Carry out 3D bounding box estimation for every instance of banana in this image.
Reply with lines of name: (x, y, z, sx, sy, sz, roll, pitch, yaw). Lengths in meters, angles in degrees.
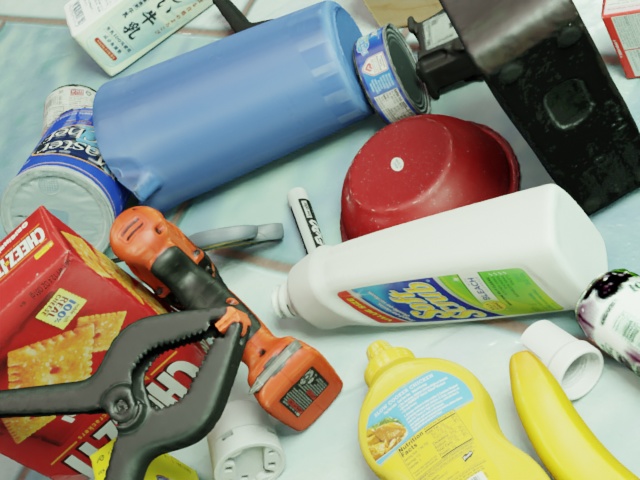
banana: (0.184, 0.142, 0.651, 0.198, 0.037, 0.069, 32, 95, 37)

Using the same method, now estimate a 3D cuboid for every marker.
marker: (-0.006, 0.001, 0.909, 0.020, 0.020, 0.121, -31, 46, 12)

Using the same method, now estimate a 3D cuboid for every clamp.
clamp: (-0.083, -0.186, 1.087, 0.172, 0.039, 0.120, 25, 79, 42)
clamp: (-0.139, 0.112, 0.731, 0.165, 0.036, 0.210, 43, 91, 17)

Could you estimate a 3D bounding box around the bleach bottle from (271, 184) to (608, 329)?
bleach bottle: (0.075, 0.029, 0.791, 0.251, 0.102, 0.068, -14, 52, 34)

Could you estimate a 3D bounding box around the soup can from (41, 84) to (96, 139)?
soup can: (-0.260, -0.107, 1.129, 0.069, 0.068, 0.102, -24, 47, 18)

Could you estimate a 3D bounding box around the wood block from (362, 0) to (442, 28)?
wood block: (0.137, -0.265, 0.958, 0.206, 0.090, 0.090, -3, 58, 32)

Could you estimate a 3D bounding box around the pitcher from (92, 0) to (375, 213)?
pitcher: (-0.074, -0.131, 0.977, 0.243, 0.144, 0.149, -20, 82, 20)

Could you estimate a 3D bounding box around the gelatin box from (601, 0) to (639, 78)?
gelatin box: (0.266, -0.161, 0.804, 0.089, 0.073, 0.030, -4, 56, 32)

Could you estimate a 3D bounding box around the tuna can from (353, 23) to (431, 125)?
tuna can: (0.062, -0.141, 0.920, 0.034, 0.086, 0.086, -22, 48, 22)

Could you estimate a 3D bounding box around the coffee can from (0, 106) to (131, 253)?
coffee can: (-0.230, -0.053, 1.007, 0.103, 0.102, 0.140, -25, 25, 17)

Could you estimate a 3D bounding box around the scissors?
scissors: (-0.131, 0.007, 0.920, 0.201, 0.096, 0.016, -10, 86, 0)

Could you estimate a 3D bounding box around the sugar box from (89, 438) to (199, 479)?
sugar box: (-0.107, 0.228, 0.760, 0.048, 0.093, 0.176, -37, 46, 8)

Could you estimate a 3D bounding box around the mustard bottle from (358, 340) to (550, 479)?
mustard bottle: (0.079, 0.137, 0.724, 0.096, 0.058, 0.192, -37, 45, 4)

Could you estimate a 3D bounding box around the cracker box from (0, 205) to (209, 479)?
cracker box: (-0.199, 0.096, 0.835, 0.164, 0.213, 0.072, -42, 47, 1)

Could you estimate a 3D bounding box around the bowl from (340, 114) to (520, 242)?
bowl: (0.076, -0.047, 0.864, 0.162, 0.055, 0.162, -19, 49, 23)

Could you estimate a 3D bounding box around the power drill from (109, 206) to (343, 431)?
power drill: (-0.069, 0.065, 0.827, 0.188, 0.184, 0.057, 39, 85, 25)
